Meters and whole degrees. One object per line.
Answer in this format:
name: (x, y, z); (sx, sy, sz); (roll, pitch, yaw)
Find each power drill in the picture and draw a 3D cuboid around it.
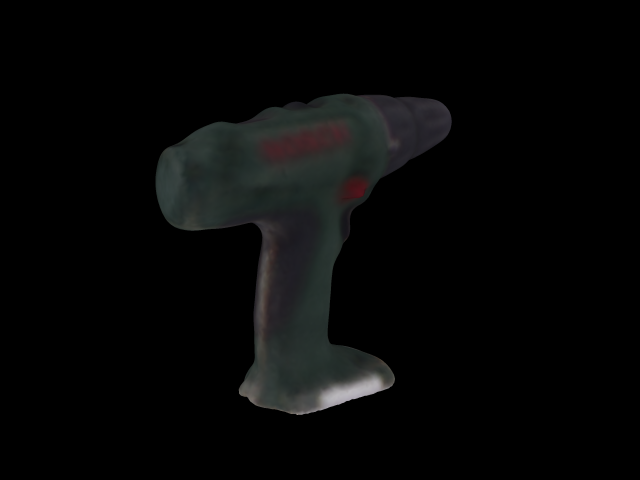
power drill: (0.004, 0.001, 0.400); (0.230, 0.208, 0.075); (-5, 9, -36)
